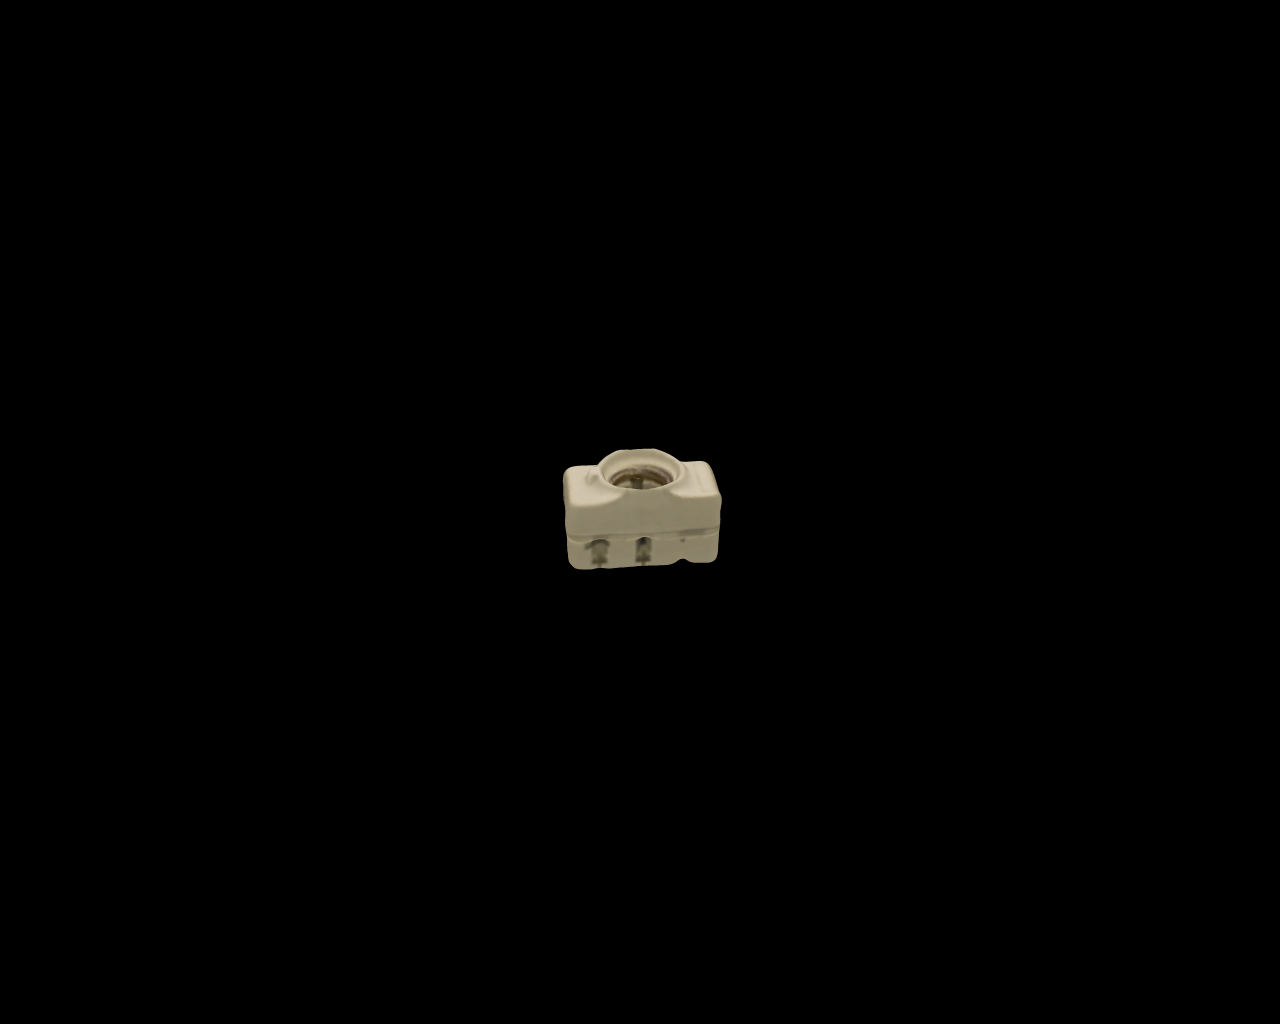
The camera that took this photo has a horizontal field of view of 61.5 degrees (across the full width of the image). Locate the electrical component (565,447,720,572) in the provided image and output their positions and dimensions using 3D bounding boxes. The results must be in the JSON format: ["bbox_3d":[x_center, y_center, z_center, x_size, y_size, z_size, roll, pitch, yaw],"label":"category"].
[{"bbox_3d":[0.001,-0.003,0.650,0.089,0.055,0.050,-3,32,-5],"label":"electrical component"}]
